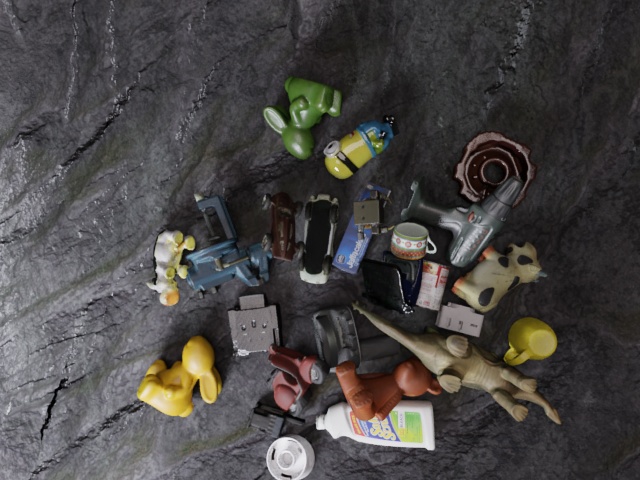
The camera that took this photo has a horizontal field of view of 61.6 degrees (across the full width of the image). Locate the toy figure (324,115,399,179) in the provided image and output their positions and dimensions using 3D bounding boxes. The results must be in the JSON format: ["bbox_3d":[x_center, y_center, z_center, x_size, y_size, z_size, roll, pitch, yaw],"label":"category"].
[{"bbox_3d":[0.092,-0.207,1.196,0.180,0.082,0.089,-29,83,0],"label":"toy figure"}]

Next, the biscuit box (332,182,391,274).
[{"bbox_3d":[0.092,-0.025,1.194,0.059,0.063,0.202,22,88,6],"label":"biscuit box"}]

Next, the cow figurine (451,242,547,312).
[{"bbox_3d":[0.391,0.076,1.149,0.195,0.085,0.127,-42,75,-13],"label":"cow figurine"}]

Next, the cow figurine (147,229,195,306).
[{"bbox_3d":[-0.348,0.060,1.214,0.098,0.068,0.167,8,84,35],"label":"cow figurine"}]

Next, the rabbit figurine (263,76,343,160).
[{"bbox_3d":[-0.045,-0.269,1.196,0.159,0.121,0.170,18,103,8],"label":"rabbit figurine"}]

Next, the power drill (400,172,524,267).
[{"bbox_3d":[0.290,-0.070,1.145,0.207,0.086,0.231,24,118,8],"label":"power drill"}]

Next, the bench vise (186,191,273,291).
[{"bbox_3d":[-0.205,-0.001,1.188,0.224,0.129,0.240,-21,89,-3],"label":"bench vise"}]

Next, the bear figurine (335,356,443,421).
[{"bbox_3d":[0.148,0.295,1.118,0.196,0.131,0.120,-23,44,-6],"label":"bear figurine"}]

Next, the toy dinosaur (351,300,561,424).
[{"bbox_3d":[0.272,0.242,1.096,0.472,0.198,0.105,30,90,5],"label":"toy dinosaur"}]

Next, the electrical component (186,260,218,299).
[{"bbox_3d":[-0.272,0.085,1.234,0.063,0.021,0.094,-22,84,2],"label":"electrical component"}]

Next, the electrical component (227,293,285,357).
[{"bbox_3d":[-0.144,0.187,1.201,0.115,0.058,0.134,-9,87,2],"label":"electrical component"}]

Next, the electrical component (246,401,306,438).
[{"bbox_3d":[-0.095,0.398,1.178,0.119,0.075,0.047,18,87,2],"label":"electrical component"}]

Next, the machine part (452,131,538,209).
[{"bbox_3d":[0.382,-0.147,1.183,0.179,0.056,0.179,0,88,4],"label":"machine part"}]

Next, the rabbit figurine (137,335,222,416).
[{"bbox_3d":[-0.289,0.296,1.174,0.162,0.122,0.173,36,89,0],"label":"rabbit figurine"}]

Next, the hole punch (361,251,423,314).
[{"bbox_3d":[0.160,0.086,1.158,0.142,0.092,0.115,11,118,42],"label":"hole punch"}]

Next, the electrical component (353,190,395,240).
[{"bbox_3d":[0.114,-0.054,1.142,0.078,0.045,0.102,-11,82,33],"label":"electrical component"}]

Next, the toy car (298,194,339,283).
[{"bbox_3d":[-0.002,-0.004,1.204,0.074,0.056,0.201,7,86,11],"label":"toy car"}]

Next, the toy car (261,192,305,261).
[{"bbox_3d":[-0.079,-0.034,1.153,0.089,0.202,0.053,17,127,-18],"label":"toy car"}]

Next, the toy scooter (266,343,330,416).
[{"bbox_3d":[-0.066,0.290,1.153,0.135,0.075,0.183,33,126,7],"label":"toy scooter"}]

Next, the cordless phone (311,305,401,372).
[{"bbox_3d":[0.083,0.208,1.183,0.184,0.089,0.146,-11,85,-8],"label":"cordless phone"}]
